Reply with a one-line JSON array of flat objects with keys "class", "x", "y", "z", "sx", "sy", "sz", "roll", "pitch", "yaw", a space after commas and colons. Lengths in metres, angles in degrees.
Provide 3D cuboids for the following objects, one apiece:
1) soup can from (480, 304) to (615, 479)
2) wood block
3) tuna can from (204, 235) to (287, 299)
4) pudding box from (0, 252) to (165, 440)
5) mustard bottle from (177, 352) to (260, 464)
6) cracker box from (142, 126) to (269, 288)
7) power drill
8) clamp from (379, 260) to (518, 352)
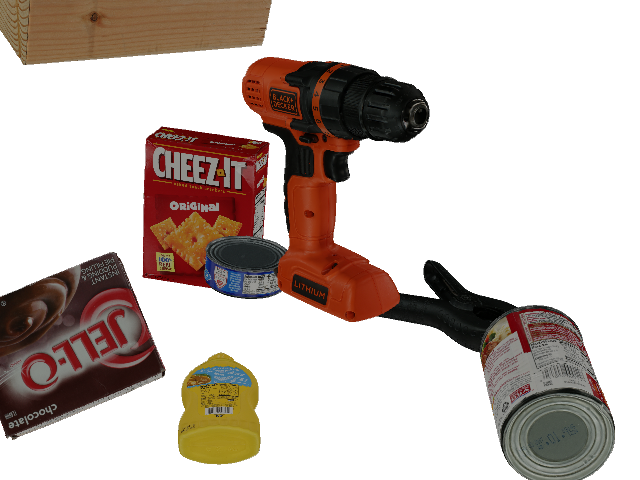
[{"class": "soup can", "x": 0.138, "y": 0.093, "z": 0.658, "sx": 0.068, "sy": 0.068, "sz": 0.102, "roll": 0, "pitch": 25, "yaw": 1}, {"class": "wood block", "x": -0.147, "y": -0.207, "z": 0.852, "sx": 0.205, "sy": 0.091, "sz": 0.090, "roll": -11, "pitch": 44, "yaw": -31}, {"class": "tuna can", "x": -0.075, "y": 0.027, "z": 1.082, "sx": 0.086, "sy": 0.034, "sz": 0.086, "roll": 6, "pitch": 22, "yaw": -3}, {"class": "pudding box", "x": -0.172, "y": 0.071, "z": 0.720, "sx": 0.113, "sy": 0.090, "sz": 0.039, "roll": -23, "pitch": -11, "yaw": -10}, {"class": "mustard bottle", "x": -0.124, "y": 0.196, "z": 1.320, "sx": 0.096, "sy": 0.058, "sz": 0.191, "roll": -2, "pitch": 27, "yaw": -4}, {"class": "cracker box", "x": -0.165, "y": -0.041, "z": 1.513, "sx": 0.164, "sy": 0.214, "sz": 0.072, "roll": 9, "pitch": 23, "yaw": 10}, {"class": "power drill", "x": 0.015, "y": -0.039, "z": 0.786, "sx": 0.057, "sy": 0.188, "sz": 0.185, "roll": -18, "pitch": 24, "yaw": -32}, {"class": "clamp", "x": 0.135, "y": 0.064, "z": 1.014, "sx": 0.172, "sy": 0.039, "sz": 0.120, "roll": 21, "pitch": 34, "yaw": 26}]
